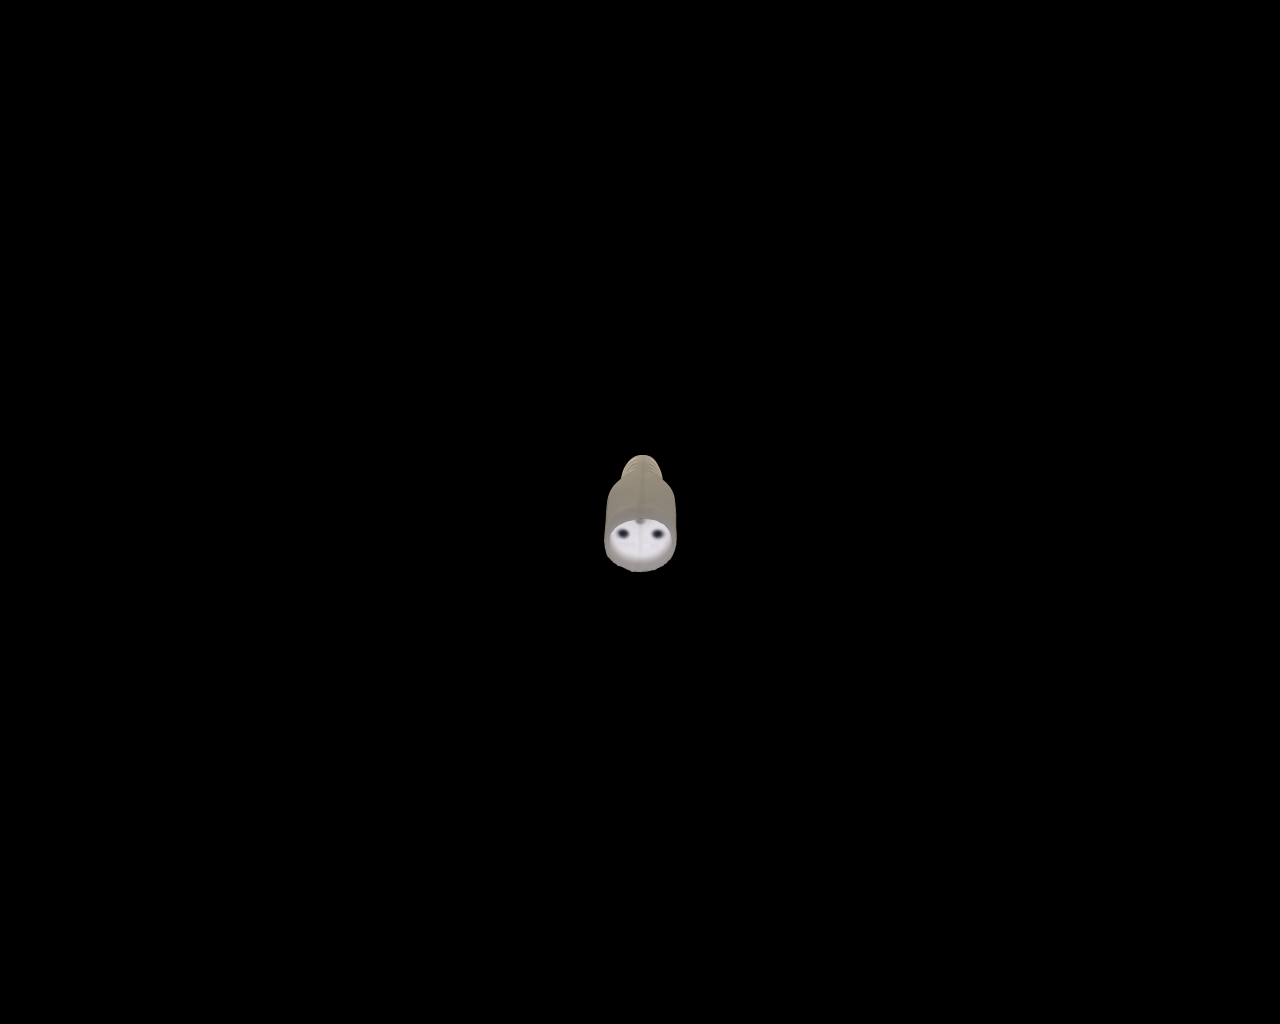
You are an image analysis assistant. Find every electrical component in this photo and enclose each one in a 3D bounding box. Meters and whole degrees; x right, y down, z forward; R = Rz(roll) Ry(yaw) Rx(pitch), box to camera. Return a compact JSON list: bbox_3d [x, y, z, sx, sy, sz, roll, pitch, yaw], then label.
[{"bbox_3d":[0.001,-0.003,0.650,0.043,0.043,0.081,0,35,0],"label":"electrical component"}]
